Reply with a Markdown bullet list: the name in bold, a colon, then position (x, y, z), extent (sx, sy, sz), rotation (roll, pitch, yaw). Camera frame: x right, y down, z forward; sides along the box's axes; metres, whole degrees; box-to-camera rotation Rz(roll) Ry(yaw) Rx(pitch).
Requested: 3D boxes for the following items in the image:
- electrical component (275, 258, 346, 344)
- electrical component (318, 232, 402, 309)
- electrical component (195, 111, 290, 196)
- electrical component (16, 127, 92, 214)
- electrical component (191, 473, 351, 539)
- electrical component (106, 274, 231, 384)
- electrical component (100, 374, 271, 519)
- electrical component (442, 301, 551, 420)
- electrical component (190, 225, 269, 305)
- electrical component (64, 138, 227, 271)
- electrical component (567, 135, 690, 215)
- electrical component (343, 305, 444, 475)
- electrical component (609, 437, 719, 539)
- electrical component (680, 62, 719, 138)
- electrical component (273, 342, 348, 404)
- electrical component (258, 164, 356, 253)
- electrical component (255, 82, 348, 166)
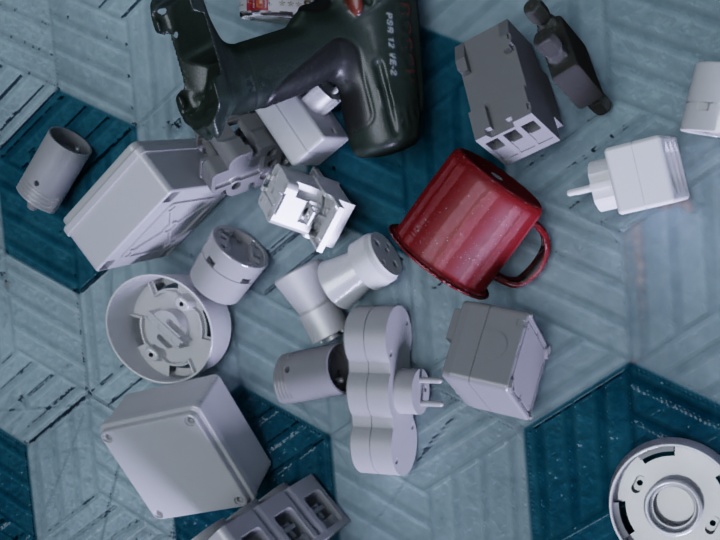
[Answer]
- **electrical component**: position (-0.037, 0.029, 0.901), extent (0.044, 0.044, 0.065), rotation (-29, 88, 26)
- **electrical component**: position (0.000, 0.000, 0.876), extent (0.055, 0.045, 0.045), rotation (-32, 82, 25)
- **electrical component**: position (-0.103, -0.104, 0.902), extent (0.057, 0.078, 0.058), rotation (55, 154, 23)
- **electrical component**: position (-0.290, -0.089, 1.008), extent (0.043, 0.043, 0.081), rotation (43, 112, 16)
- **electrical component**: position (-0.087, 0.230, 0.886), extent (0.089, 0.150, 0.061), rotation (-46, 77, 23)
- **electrical component**: position (-0.167, 0.050, 0.952), extent (0.099, 0.064, 0.099), rotation (3, 97, 26)
- **electrical component**: position (-0.152, 0.156, 0.941), extent (0.109, 0.056, 0.108), rotation (-15, 116, 27)
- **electrical component**: position (0.102, 0.070, 0.811), extent (0.061, 0.096, 0.061), rotation (11, 71, 25)
- **electrical component**: position (-0.114, -0.003, 0.927), extent (0.055, 0.055, 0.047), rotation (44, 116, 15)
- **electrical component**: position (-0.179, -0.057, 0.922), extent (0.109, 0.109, 0.056), rotation (-42, 80, 24)
- **electrical component**: position (0.187, -0.064, 0.766), extent (0.077, 0.066, 0.047), rotation (-13, 90, 27)
- **electrical component**: position (0.032, 0.097, 0.867), extent (0.074, 0.052, 0.138), rotation (-1, 95, 26)
- **electrical component**: position (0.230, 0.172, 0.786), extent (0.099, 0.064, 0.099), rotation (-3, 82, 19)
- **electrical component**: position (0.251, -0.115, 0.736), extent (0.055, 0.055, 0.047), rotation (11, 97, 25)
- **electrical component**: position (-0.042, 0.088, 0.906), extent (0.081, 0.043, 0.043), rotation (-15, 89, 40)
- **electrical component**: position (-0.046, -0.054, 0.874), extent (0.042, 0.064, 0.081), rotation (-63, 29, 19)
- **electrical component**: position (-0.040, -0.140, 0.878), extent (0.076, 0.047, 0.083), rotation (-38, 79, 24)
